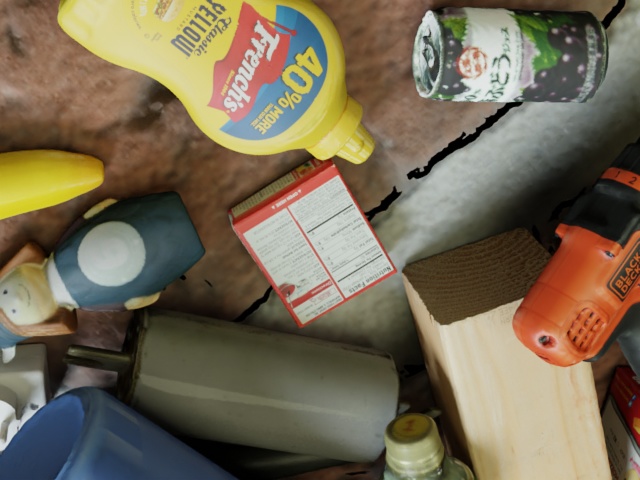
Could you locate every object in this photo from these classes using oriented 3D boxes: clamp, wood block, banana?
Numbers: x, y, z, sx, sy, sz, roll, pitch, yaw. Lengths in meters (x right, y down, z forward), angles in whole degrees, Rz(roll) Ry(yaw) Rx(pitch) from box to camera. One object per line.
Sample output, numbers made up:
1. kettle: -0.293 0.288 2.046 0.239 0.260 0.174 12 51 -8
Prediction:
1. clamp: -0.079 0.159 0.716 0.209 0.036 0.165 33 102 -25
2. wood block: 0.128 0.110 0.708 0.090 0.091 0.206 -18 115 -4
3. banana: -0.222 -0.006 0.620 0.198 0.037 0.069 -32 147 6

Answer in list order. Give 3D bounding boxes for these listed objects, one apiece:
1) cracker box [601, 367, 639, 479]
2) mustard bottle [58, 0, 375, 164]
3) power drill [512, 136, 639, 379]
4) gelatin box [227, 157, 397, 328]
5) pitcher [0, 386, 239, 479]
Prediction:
1. cracker box: 0.236 0.220 0.737 0.072 0.164 0.214 6 111 -12
2. mustard bottle: -0.044 -0.104 0.601 0.191 0.058 0.096 36 101 -23
3. power drill: 0.218 0.025 0.634 0.187 0.057 0.184 39 86 -29
4. gelatin box: -0.004 0.001 0.669 0.073 0.030 0.089 -31 116 1
5. pitcher: -0.082 0.202 0.618 0.145 0.149 0.242 -36 118 21
